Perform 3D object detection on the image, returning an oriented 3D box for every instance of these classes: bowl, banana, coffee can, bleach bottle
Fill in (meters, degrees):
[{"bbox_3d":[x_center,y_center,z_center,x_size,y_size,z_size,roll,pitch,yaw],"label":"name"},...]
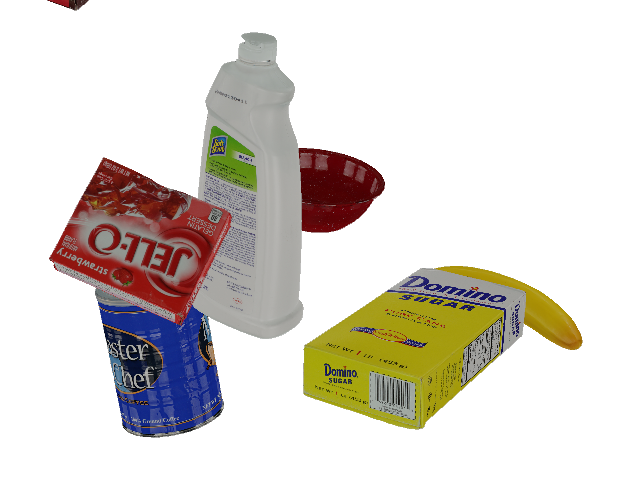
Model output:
[{"bbox_3d":[-0.008,-0.053,1.249,0.162,0.055,0.162,6,27,-3],"label":"bowl"},{"bbox_3d":[0.176,0.062,1.084,0.198,0.069,0.037,14,-38,26],"label":"banana"},{"bbox_3d":[-0.155,0.105,1.036,0.103,0.140,0.103,-7,16,2],"label":"coffee can"},{"bbox_3d":[-0.055,-0.048,0.905,0.103,0.251,0.068,20,28,27],"label":"bleach bottle"}]

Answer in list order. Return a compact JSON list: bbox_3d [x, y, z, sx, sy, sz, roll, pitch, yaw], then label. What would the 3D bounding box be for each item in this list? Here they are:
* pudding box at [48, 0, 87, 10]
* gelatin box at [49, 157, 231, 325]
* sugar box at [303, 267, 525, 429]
[{"bbox_3d":[-0.197,-0.223,0.802,0.090,0.039,0.113,20,38,6],"label":"pudding box"},{"bbox_3d":[-0.109,0.000,0.657,0.089,0.073,0.030,24,-18,1],"label":"gelatin box"},{"bbox_3d":[0.073,0.071,0.773,0.093,0.048,0.175,13,26,29],"label":"sugar box"}]
